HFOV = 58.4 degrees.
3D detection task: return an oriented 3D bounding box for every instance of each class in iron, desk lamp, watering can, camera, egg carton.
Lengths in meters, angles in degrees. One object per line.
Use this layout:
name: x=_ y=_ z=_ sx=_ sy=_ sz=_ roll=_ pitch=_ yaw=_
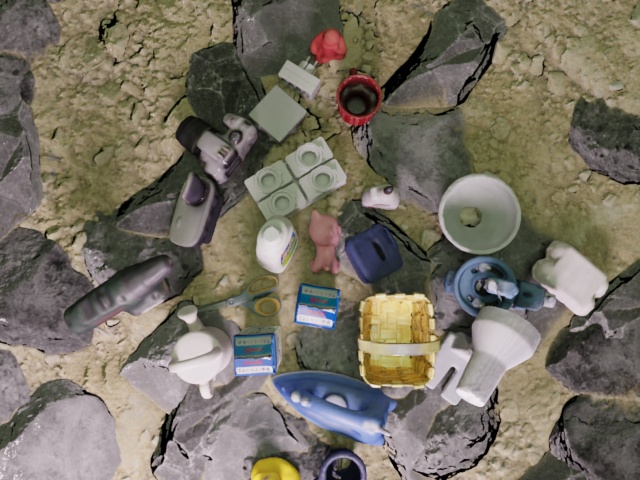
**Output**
iron: x=0.021 y=0.326 z=1.119 sx=0.258 sy=0.141 sz=0.119 roll=18 pitch=86 yaw=1
desk lamp: x=0.304 y=0.230 z=1.095 sx=0.118 sy=0.213 sz=0.203 roll=35 pitch=86 yaw=2
watering can: x=-0.236 y=0.216 z=1.097 sx=0.101 sy=0.194 sz=0.173 roll=-35 pitch=87 yaw=-3
camera: x=-0.218 y=-0.209 z=1.176 sx=0.137 sy=0.101 sz=0.143 roll=36 pitch=86 yaw=2
egg carton: x=0.515 y=0.077 z=1.182 sx=0.150 sy=0.069 sz=0.107 roll=39 pitch=86 yaw=2

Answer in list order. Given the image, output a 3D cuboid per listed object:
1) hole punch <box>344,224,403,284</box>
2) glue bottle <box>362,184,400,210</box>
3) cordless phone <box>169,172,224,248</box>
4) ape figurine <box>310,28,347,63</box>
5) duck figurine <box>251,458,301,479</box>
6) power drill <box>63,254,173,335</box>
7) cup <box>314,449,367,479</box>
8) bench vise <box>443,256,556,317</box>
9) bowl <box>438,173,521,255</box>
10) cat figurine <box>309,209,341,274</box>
hole punch: x=0.111 y=0.026 z=1.169 sx=0.101 sy=0.091 sz=0.109 roll=-29 pitch=87 yaw=-3
glue bottle: x=0.126 y=-0.088 z=1.136 sx=0.078 sy=0.173 sz=0.037 roll=0 pitch=86 yaw=-1
cordless phone: x=-0.256 y=-0.061 z=1.122 sx=0.094 sy=0.185 sz=0.148 roll=13 pitch=86 yaw=0
ape figurine: x=0.021 y=-0.413 z=1.199 sx=0.078 sy=0.092 sz=0.076 roll=29 pitch=86 yaw=2
duck figurine: x=-0.088 y=0.481 z=1.134 sx=0.104 sy=0.086 sz=0.077 roll=19 pitch=86 yaw=1
power drill: x=-0.362 y=0.099 z=1.097 sx=0.229 sy=0.208 sz=0.075 roll=-32 pitch=86 yaw=-3
cup: x=0.032 y=0.458 z=1.133 sx=0.118 sy=0.095 sz=0.092 roll=-22 pitch=86 yaw=-2
bench vise: x=0.359 y=0.086 z=1.104 sx=0.207 sy=0.219 sz=0.121 roll=-6 pitch=86 yaw=-1
bowl: x=0.323 y=-0.051 z=1.186 sx=0.167 sy=0.074 sz=0.167 roll=0 pitch=86 yaw=-1
cat figurine: x=0.011 y=0.004 z=1.155 sx=0.067 sy=0.117 sz=0.128 roll=-2 pitch=86 yaw=-1
